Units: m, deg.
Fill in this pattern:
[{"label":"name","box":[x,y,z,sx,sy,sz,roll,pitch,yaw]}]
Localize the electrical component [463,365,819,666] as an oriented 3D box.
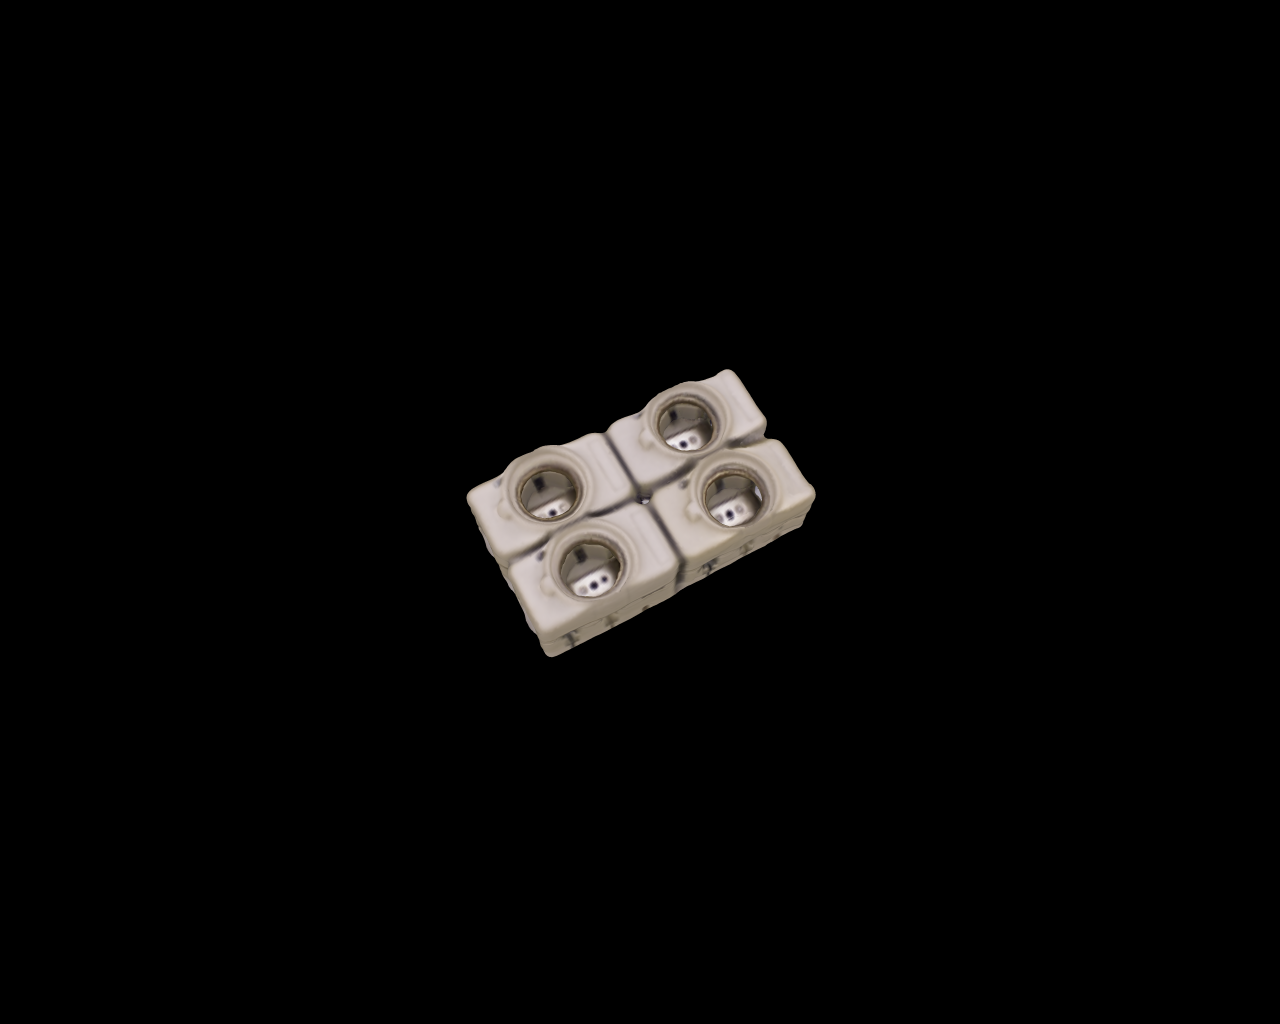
[{"label":"electrical component","box":[0.001,-0.003,0.650,0.186,0.105,0.060,-26,-20,-11]}]
